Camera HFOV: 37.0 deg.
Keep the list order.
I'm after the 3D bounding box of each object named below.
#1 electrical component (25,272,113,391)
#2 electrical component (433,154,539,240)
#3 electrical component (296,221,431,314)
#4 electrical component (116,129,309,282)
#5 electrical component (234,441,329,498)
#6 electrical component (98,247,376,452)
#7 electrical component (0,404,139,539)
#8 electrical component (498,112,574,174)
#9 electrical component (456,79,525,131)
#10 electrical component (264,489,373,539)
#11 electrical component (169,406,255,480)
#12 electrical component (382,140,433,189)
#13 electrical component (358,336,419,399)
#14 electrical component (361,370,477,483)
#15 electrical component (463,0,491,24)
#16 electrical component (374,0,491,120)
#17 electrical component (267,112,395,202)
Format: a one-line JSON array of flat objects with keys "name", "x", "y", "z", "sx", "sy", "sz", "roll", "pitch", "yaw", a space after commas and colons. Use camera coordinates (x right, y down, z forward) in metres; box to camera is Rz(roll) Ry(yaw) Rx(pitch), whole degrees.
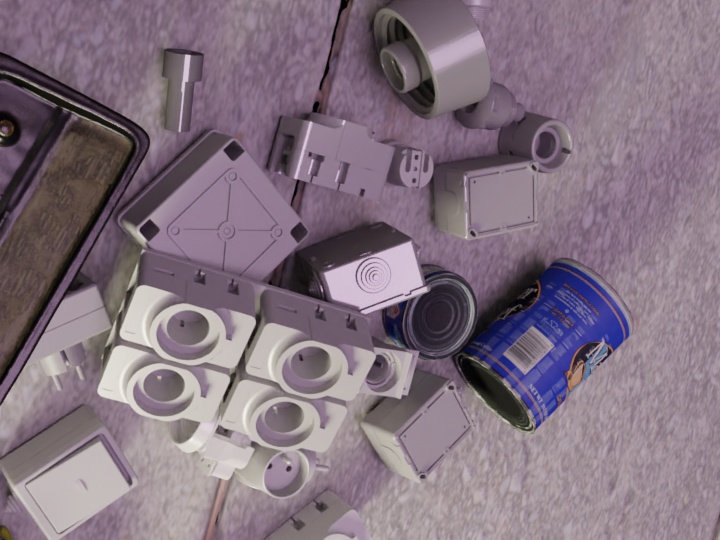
[{"name": "electrical component", "x": -0.231, "y": 0.055, "z": 0.812, "sx": 0.083, "sy": 0.047, "sz": 0.075, "roll": -25, "pitch": 114, "yaw": -23}, {"name": "electrical component", "x": 0.118, "y": -0.069, "z": 0.976, "sx": 0.096, "sy": 0.061, "sz": 0.061, "roll": -12, "pitch": 108, "yaw": -27}, {"name": "electrical component", "x": 0.000, "y": 0.000, "z": 0.902, "sx": 0.100, "sy": 0.100, "sz": 0.048, "roll": -20, "pitch": 108, "yaw": -12}, {"name": "electrical component", "x": -0.115, "y": -0.035, "z": 0.851, "sx": 0.108, "sy": 0.056, "sz": 0.108, "roll": -45, "pitch": 120, "yaw": -13}, {"name": "electrical component", "x": -0.064, "y": 0.162, "z": 0.919, "sx": 0.079, "sy": 0.077, "sz": 0.044, "roll": 14, "pitch": 95, "yaw": -33}, {"name": "electrical component", "x": -0.094, "y": 0.067, "z": 0.823, "sx": 0.186, "sy": 0.060, "sz": 0.105, "roll": 17, "pitch": 117, "yaw": -18}, {"name": "electrical component", "x": -0.230, "y": 0.161, "z": 0.831, "sx": 0.096, "sy": 0.061, "sz": 0.061, "roll": -34, "pitch": 117, "yaw": -19}, {"name": "electrical component", "x": 0.165, "y": -0.117, "z": 1.000, "sx": 0.055, "sy": 0.047, "sz": 0.055, "roll": -8, "pitch": 106, "yaw": -29}, {"name": "electrical component", "x": 0.121, "y": -0.147, "z": 0.969, "sx": 0.062, "sy": 0.048, "sz": 0.048, "roll": 6, "pitch": 99, "yaw": -38}, {"name": "electrical component", "x": -0.039, "y": 0.251, "z": 0.969, "sx": 0.089, "sy": 0.056, "sz": 0.050, "roll": -36, "pitch": 118, "yaw": -18}, {"name": "electrical component", "x": -0.120, "y": 0.128, "z": 0.890, "sx": 0.057, "sy": 0.058, "sz": 0.078, "roll": 27, "pitch": 88, "yaw": -35}, {"name": "electrical component", "x": 0.037, "y": -0.090, "z": 0.932, "sx": 0.040, "sy": 0.046, "sz": 0.040, "roll": -8, "pitch": 106, "yaw": -29}, {"name": "electrical component", "x": 0.007, "y": 0.082, "z": 0.948, "sx": 0.081, "sy": 0.064, "sz": 0.042, "roll": 12, "pitch": 97, "yaw": -32}, {"name": "electrical component", "x": 0.056, "y": 0.138, "z": 0.997, "sx": 0.096, "sy": 0.061, "sz": 0.061, "roll": -41, "pitch": 119, "yaw": -25}, {"name": "electrical component", "x": 0.097, "y": -0.231, "z": 0.939, "sx": 0.035, "sy": 0.035, "sz": 0.061, "roll": -4, "pitch": 107, "yaw": -30}, {"name": "electrical component", "x": 0.052, "y": -0.176, "z": 0.887, "sx": 0.060, "sy": 0.108, "sz": 0.108, "roll": -28, "pitch": 115, "yaw": -15}, {"name": "electrical component", "x": -0.023, "y": -0.097, "z": 0.893, "sx": 0.089, "sy": 0.050, "sz": 0.055, "roll": 13, "pitch": 96, "yaw": -32}]
